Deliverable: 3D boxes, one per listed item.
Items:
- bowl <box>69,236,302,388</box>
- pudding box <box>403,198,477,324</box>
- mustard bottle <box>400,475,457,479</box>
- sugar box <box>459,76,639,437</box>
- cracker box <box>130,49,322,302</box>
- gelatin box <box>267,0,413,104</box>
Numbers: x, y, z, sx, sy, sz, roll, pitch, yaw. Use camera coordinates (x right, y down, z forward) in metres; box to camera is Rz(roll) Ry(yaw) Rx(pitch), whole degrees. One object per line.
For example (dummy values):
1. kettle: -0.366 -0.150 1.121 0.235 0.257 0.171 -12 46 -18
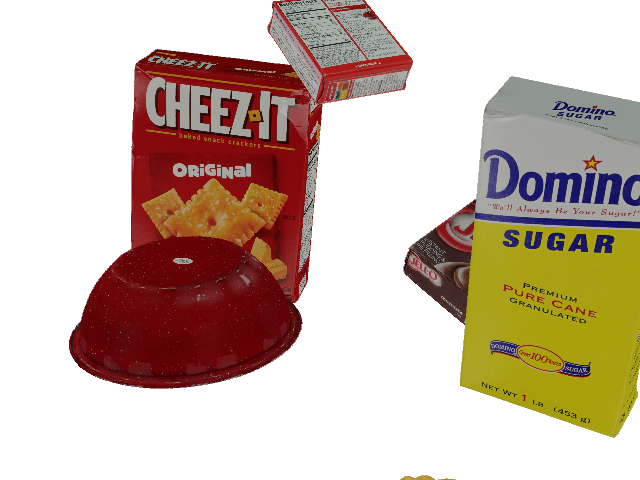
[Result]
1. bowl: -0.094 0.039 0.733 0.162 0.055 0.162 -2 22 1
2. pudding box: 0.134 0.026 0.816 0.089 0.114 0.039 -35 -25 -31
3. mustard bottle: 0.127 0.250 0.893 0.096 0.058 0.192 -18 27 -27
4. sugar box: 0.125 0.011 0.547 0.093 0.176 0.048 16 39 24
5. cracker box: -0.088 -0.057 0.986 0.164 0.214 0.072 8 23 7
6. gelatin box: 0.013 -0.140 0.769 0.073 0.089 0.030 -13 -39 -26
